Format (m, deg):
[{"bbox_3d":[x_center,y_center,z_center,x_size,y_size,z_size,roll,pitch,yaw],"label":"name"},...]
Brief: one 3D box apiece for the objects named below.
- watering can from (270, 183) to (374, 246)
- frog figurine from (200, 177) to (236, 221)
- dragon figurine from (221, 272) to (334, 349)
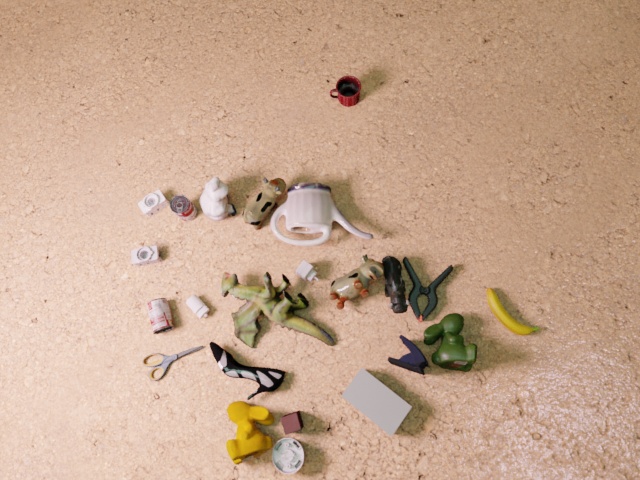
[{"bbox_3d":[0.005,-0.088,1.749,0.347,0.102,0.228,-1,72,4],"label":"watering can"},{"bbox_3d":[-0.361,-0.141,1.762,0.122,0.157,0.139,-12,74,2],"label":"frog figurine"},{"bbox_3d":[-0.167,0.250,1.673,0.241,0.123,0.411,-40,88,10],"label":"dragon figurine"}]
